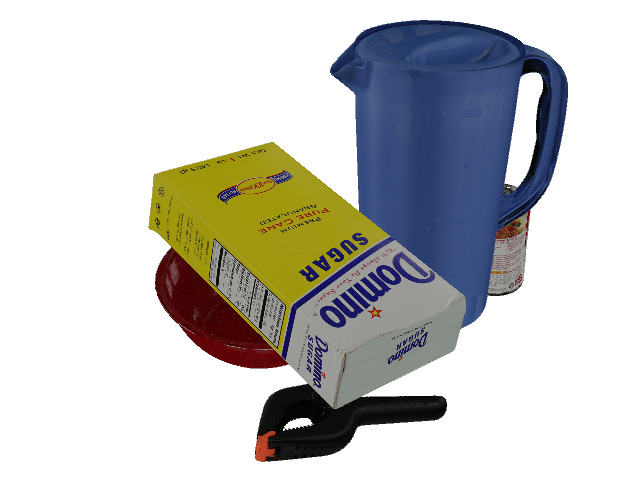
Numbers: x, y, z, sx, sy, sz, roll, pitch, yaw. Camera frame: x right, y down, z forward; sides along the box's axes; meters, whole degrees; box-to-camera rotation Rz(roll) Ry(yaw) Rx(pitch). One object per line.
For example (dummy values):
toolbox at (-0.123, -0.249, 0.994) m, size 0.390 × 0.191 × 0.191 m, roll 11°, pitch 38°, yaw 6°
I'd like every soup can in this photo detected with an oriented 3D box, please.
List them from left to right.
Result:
soup can at (0.187, -0.001, 1.134) m, size 0.068 × 0.102 × 0.068 m, roll -2°, pitch 35°, yaw 1°

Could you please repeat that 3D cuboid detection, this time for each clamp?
clamp at (0.018, 0.170, 1.068) m, size 0.165 × 0.036 × 0.209 m, roll 22°, pitch 30°, yaw 27°

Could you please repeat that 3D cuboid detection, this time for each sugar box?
sugar box at (-0.011, 0.011, 0.603) m, size 0.093 × 0.048 × 0.176 m, roll -21°, pitch 44°, yaw -36°

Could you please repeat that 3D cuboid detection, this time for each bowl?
bowl at (-0.048, 0.050, 0.842) m, size 0.162 × 0.055 × 0.162 m, roll 2°, pitch 36°, yaw -2°

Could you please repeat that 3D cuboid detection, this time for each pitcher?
pitcher at (0.101, -0.050, 0.874) m, size 0.149 × 0.243 × 0.144 m, roll 19°, pitch 33°, yaw 32°
